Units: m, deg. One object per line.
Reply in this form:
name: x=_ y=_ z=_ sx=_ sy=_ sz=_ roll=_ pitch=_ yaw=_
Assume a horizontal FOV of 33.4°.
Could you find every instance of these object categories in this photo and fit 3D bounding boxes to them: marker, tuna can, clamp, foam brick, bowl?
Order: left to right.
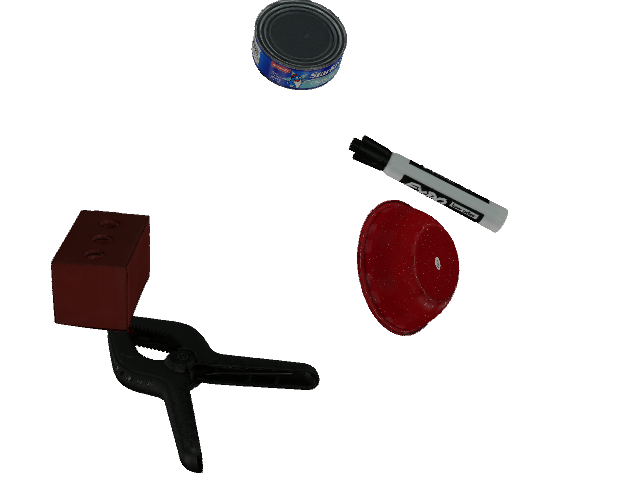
foam brick: x=-0.153 y=0.020 z=0.750 sx=0.053 sy=0.051 sz=0.078 roll=5 pitch=29 yaw=1
clamp: x=-0.117 y=0.120 z=0.993 sx=0.164 sy=0.036 sz=0.210 roll=-24 pitch=42 yaw=-37
tuna can: x=-0.020 y=-0.181 z=0.986 sx=0.086 sy=0.086 sz=0.034 roll=0 pitch=-32 yaw=-12
bowl: x=0.114 y=0.029 z=1.242 sx=0.055 sy=0.162 sz=0.161 roll=-9 pitch=-6 yaw=40
marker: x=0.075 y=-0.041 z=0.750 sx=0.121 sy=0.020 sz=0.020 roll=27 pitch=-3 yaw=-6
